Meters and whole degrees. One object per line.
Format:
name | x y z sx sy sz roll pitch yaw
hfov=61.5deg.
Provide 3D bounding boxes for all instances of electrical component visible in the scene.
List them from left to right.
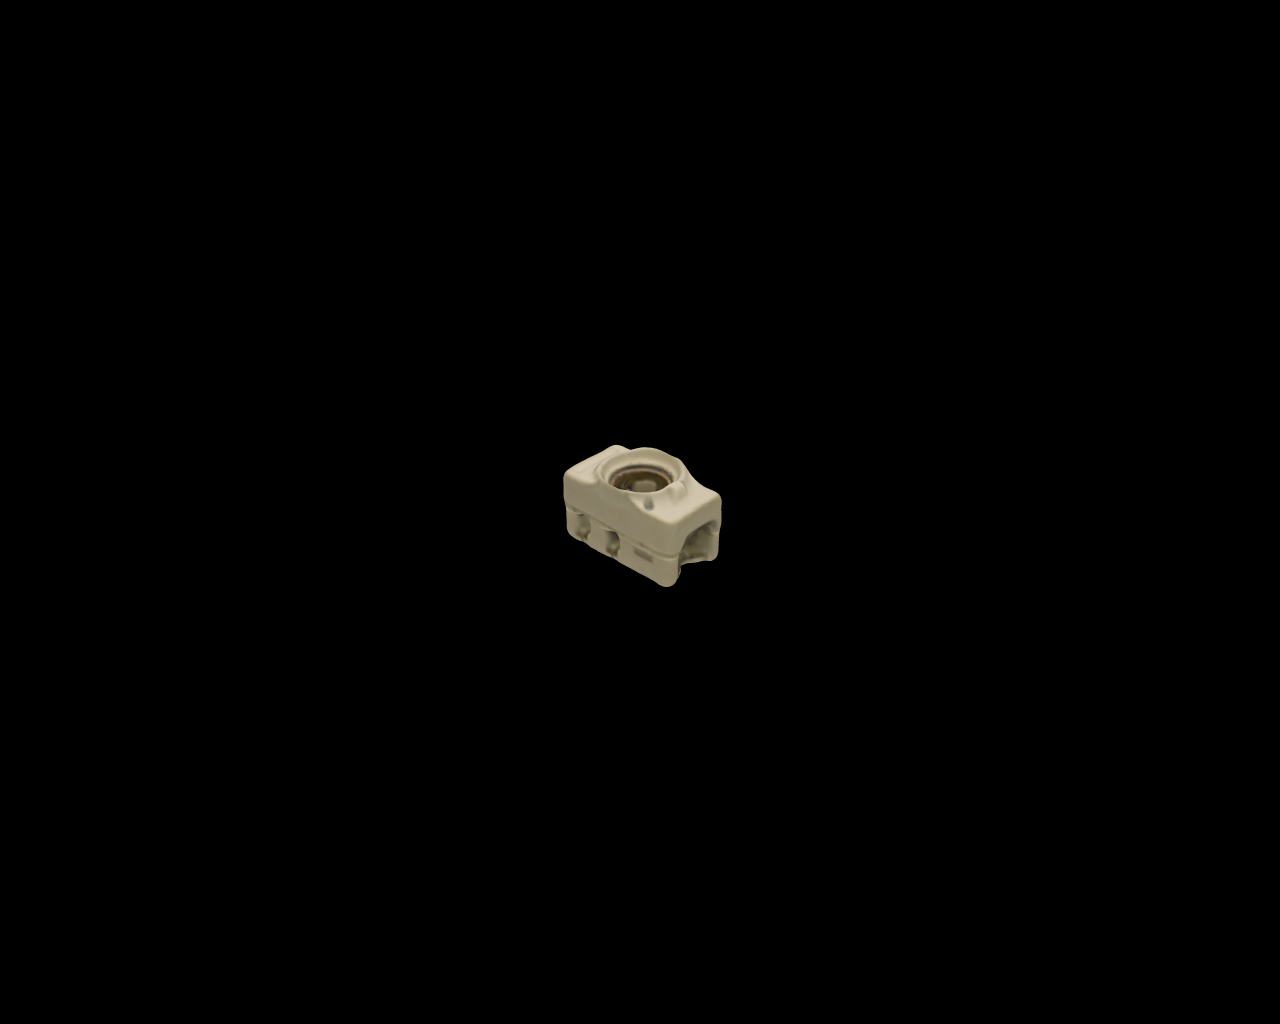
electrical component | 0.001 -0.003 0.650 0.089 0.055 0.050 27 42 36
